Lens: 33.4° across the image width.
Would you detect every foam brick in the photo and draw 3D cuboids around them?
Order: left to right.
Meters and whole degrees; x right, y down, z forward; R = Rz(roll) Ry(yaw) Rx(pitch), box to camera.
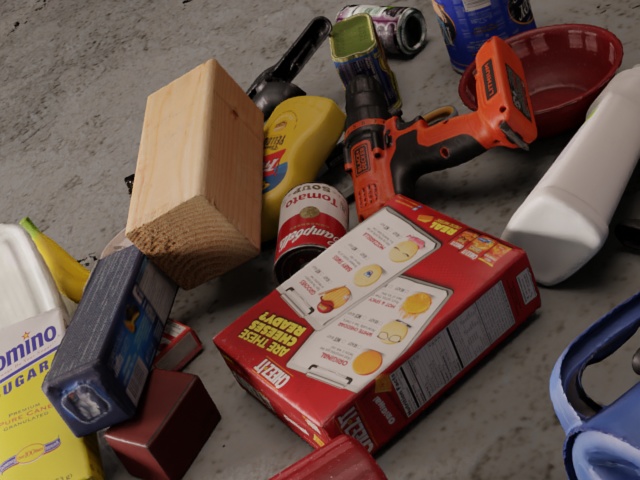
[{"bbox_3d":[-0.128,0.153,0.875,0.051,0.053,0.078,3,42,34],"label":"foam brick"}]

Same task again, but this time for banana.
[{"bbox_3d":[-0.254,0.037,1.089,0.037,0.069,0.198,-48,41,-13],"label":"banana"}]

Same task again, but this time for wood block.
[{"bbox_3d":[-0.114,-0.066,1.020,0.090,0.090,0.206,-27,38,22],"label":"wood block"}]

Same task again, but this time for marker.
[{"bbox_3d":[0.039,-0.106,1.139,0.121,0.020,0.020,-35,36,-14],"label":"marker"}]

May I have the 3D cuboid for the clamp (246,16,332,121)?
[{"bbox_3d":[-0.046,-0.182,1.207,0.172,0.039,0.120,-20,35,56],"label":"clamp"}]

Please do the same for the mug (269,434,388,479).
[{"bbox_3d":[0.003,0.187,0.732,0.081,0.093,0.117,-30,-1,-15],"label":"mug"}]

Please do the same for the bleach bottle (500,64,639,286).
[{"bbox_3d":[0.241,-0.076,0.912,0.068,0.103,0.250,36,56,3],"label":"bleach bottle"}]

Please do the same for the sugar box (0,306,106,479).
[{"bbox_3d":[-0.243,0.149,0.911,0.093,0.048,0.176,-23,56,1],"label":"sugar box"}]

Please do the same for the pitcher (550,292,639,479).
[{"bbox_3d":[0.267,0.092,0.642,0.242,0.149,0.145,-35,25,-20],"label":"pitcher"}]

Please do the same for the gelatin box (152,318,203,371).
[{"bbox_3d":[-0.162,0.108,0.974,0.073,0.030,0.089,16,52,45],"label":"gelatin box"}]

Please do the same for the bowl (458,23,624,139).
[{"bbox_3d":[0.221,-0.148,1.051,0.162,0.055,0.162,-17,36,12],"label":"bowl"}]

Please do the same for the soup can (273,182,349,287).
[{"bbox_3d":[-0.006,0.001,0.986,0.068,0.068,0.102,-15,35,14],"label":"soup can"}]

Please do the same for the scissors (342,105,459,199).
[{"bbox_3d":[0.083,-0.071,1.070,0.096,0.016,0.201,19,54,45],"label":"scissors"}]

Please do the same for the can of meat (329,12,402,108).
[{"bbox_3d":[0.048,-0.194,1.193,0.057,0.084,0.102,-19,35,9],"label":"can of meat"}]

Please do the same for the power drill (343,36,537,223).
[{"bbox_3d":[0.104,-0.114,1.010,0.188,0.057,0.184,-28,52,30],"label":"power drill"}]

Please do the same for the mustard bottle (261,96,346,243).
[{"bbox_3d":[-0.048,-0.058,1.079,0.096,0.058,0.191,-1,52,45],"label":"mustard bottle"}]

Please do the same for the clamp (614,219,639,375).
[{"bbox_3d":[0.318,0.031,0.775,0.210,0.036,0.164,-7,39,24],"label":"clamp"}]

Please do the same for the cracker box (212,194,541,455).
[{"bbox_3d":[0.046,0.068,0.864,0.213,0.072,0.164,-39,36,-17],"label":"cracker box"}]

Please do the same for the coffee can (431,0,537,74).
[{"bbox_3d":[0.173,-0.264,1.159,0.103,0.140,0.103,-17,36,12],"label":"coffee can"}]
